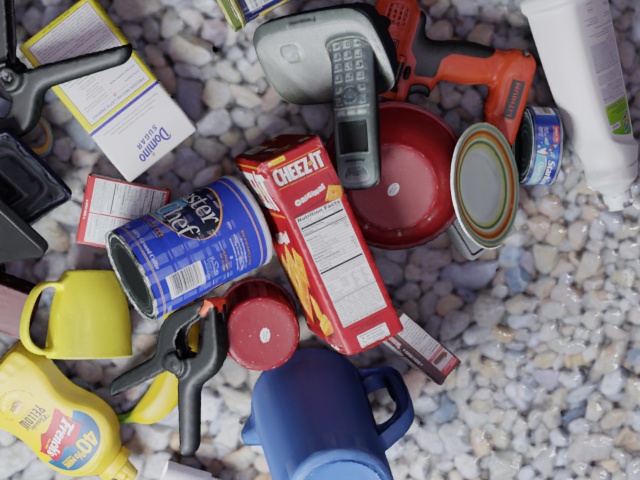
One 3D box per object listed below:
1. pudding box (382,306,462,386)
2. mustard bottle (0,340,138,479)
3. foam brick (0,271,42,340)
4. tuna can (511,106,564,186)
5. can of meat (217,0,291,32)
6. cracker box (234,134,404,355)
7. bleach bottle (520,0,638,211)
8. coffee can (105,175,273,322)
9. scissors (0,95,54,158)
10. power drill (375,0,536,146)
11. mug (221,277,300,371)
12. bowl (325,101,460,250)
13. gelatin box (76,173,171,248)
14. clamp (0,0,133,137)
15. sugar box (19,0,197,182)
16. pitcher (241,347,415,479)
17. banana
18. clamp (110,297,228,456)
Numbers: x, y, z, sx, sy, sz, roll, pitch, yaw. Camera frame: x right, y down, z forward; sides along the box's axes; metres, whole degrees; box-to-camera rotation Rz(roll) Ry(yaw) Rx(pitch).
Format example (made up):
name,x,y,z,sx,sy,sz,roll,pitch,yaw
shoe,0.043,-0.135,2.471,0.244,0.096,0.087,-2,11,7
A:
name,x,y,z,sx,sy,sz,roll,pitch,yaw
pudding box,0.094,0.108,1.154,0.090,0.113,0.039,40,87,-12
mustard bottle,-0.274,0.198,1.145,0.191,0.058,0.096,41,108,-12
foam brick,-0.337,0.064,1.122,0.078,0.053,0.051,22,95,-11
tuna can,0.234,-0.102,1.155,0.033,0.086,0.086,2,98,-6
can of meat,-0.060,-0.258,1.087,0.084,0.102,0.057,-29,102,-5
cracker box,-0.007,0.001,1.097,0.072,0.164,0.213,-26,101,-11
bleach bottle,0.292,-0.151,1.154,0.102,0.068,0.251,-28,106,-43
coffee can,-0.134,0.008,1.094,0.140,0.103,0.103,-27,102,-23
scissors,-0.335,-0.160,1.106,0.096,0.016,0.202,-8,100,-4
power drill,0.125,-0.158,1.147,0.187,0.057,0.184,14,101,-10
mug,-0.076,0.098,1.146,0.117,0.081,0.093,-26,101,-3
bowl,0.076,-0.060,1.108,0.162,0.055,0.162,2,106,6
gelatin box,-0.209,-0.027,1.137,0.089,0.030,0.073,10,96,-12
clamp,-0.295,-0.163,1.063,0.164,0.036,0.210,33,108,-3
sugar box,-0.217,-0.157,1.108,0.093,0.048,0.176,-37,103,2
pitcher,0.013,0.207,1.091,0.145,0.243,0.149,22,101,-13
banana,-0.167,0.121,1.160,0.069,0.037,0.198,16,96,-10
clamp,-0.154,0.128,1.117,0.120,0.039,0.171,25,103,15
